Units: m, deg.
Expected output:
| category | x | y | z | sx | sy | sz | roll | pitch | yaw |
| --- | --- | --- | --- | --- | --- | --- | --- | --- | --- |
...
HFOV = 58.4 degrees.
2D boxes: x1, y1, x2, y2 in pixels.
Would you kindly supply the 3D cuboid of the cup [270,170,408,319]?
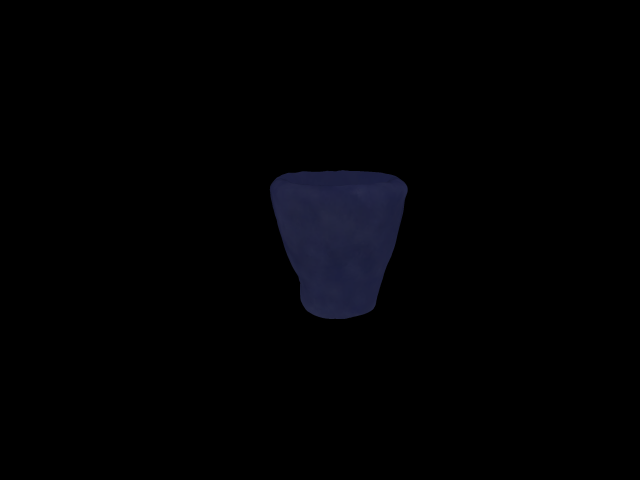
| category | x | y | z | sx | sy | sz | roll | pitch | yaw |
| --- | --- | --- | --- | --- | --- | --- | --- | --- | --- |
| cup | 0.004 | 0.001 | 0.400 | 0.092 | 0.095 | 0.117 | -11 | 17 | -38 |
